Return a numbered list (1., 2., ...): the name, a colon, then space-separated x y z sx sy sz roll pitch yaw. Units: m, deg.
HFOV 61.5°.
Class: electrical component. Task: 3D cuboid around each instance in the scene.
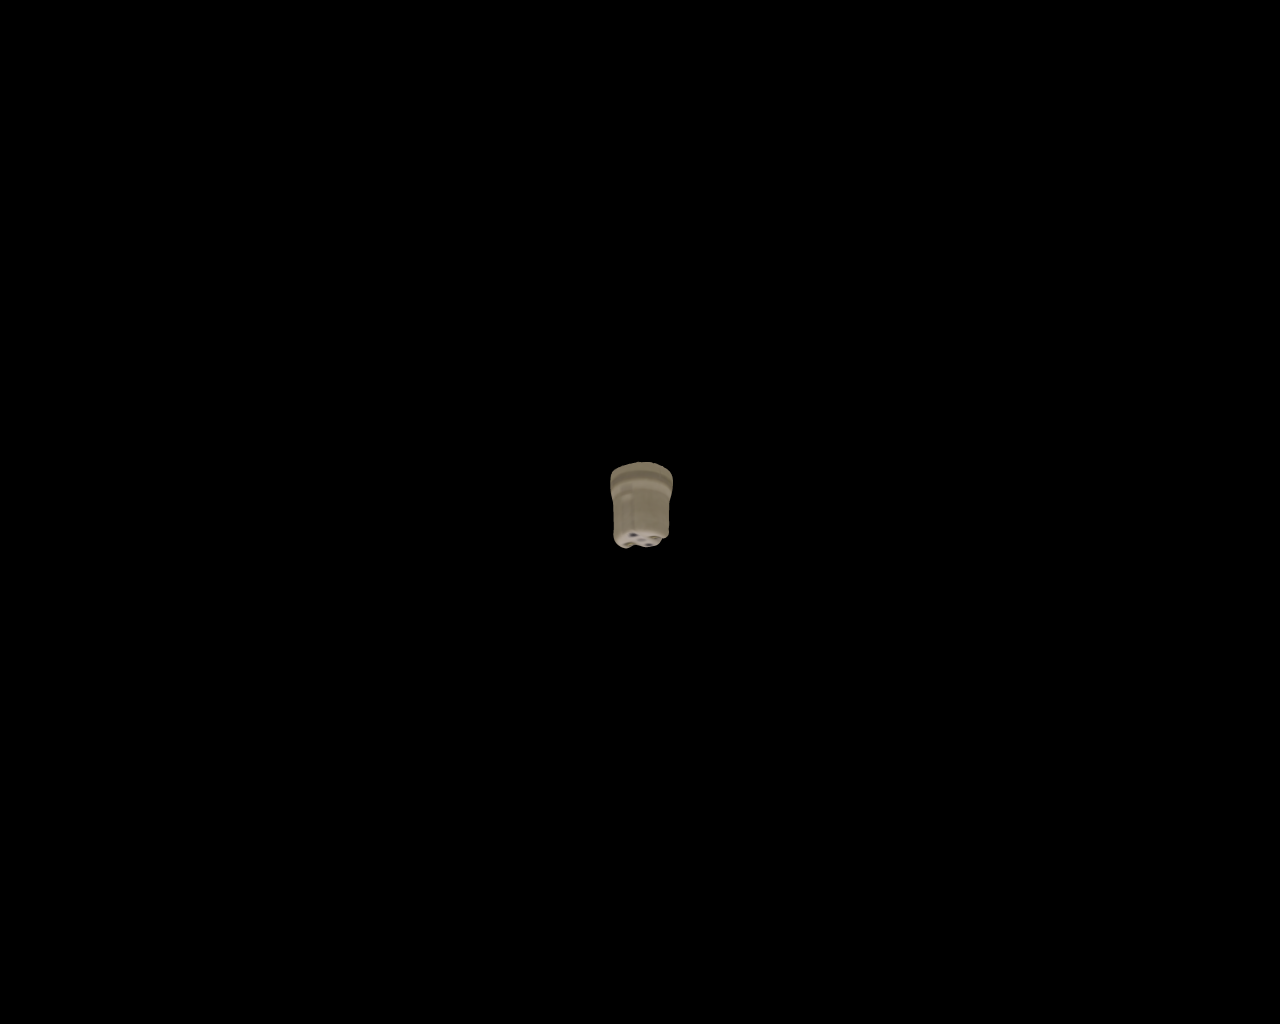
1. electrical component: 0.001 -0.003 0.650 0.040 0.046 0.040 0 -28 0
